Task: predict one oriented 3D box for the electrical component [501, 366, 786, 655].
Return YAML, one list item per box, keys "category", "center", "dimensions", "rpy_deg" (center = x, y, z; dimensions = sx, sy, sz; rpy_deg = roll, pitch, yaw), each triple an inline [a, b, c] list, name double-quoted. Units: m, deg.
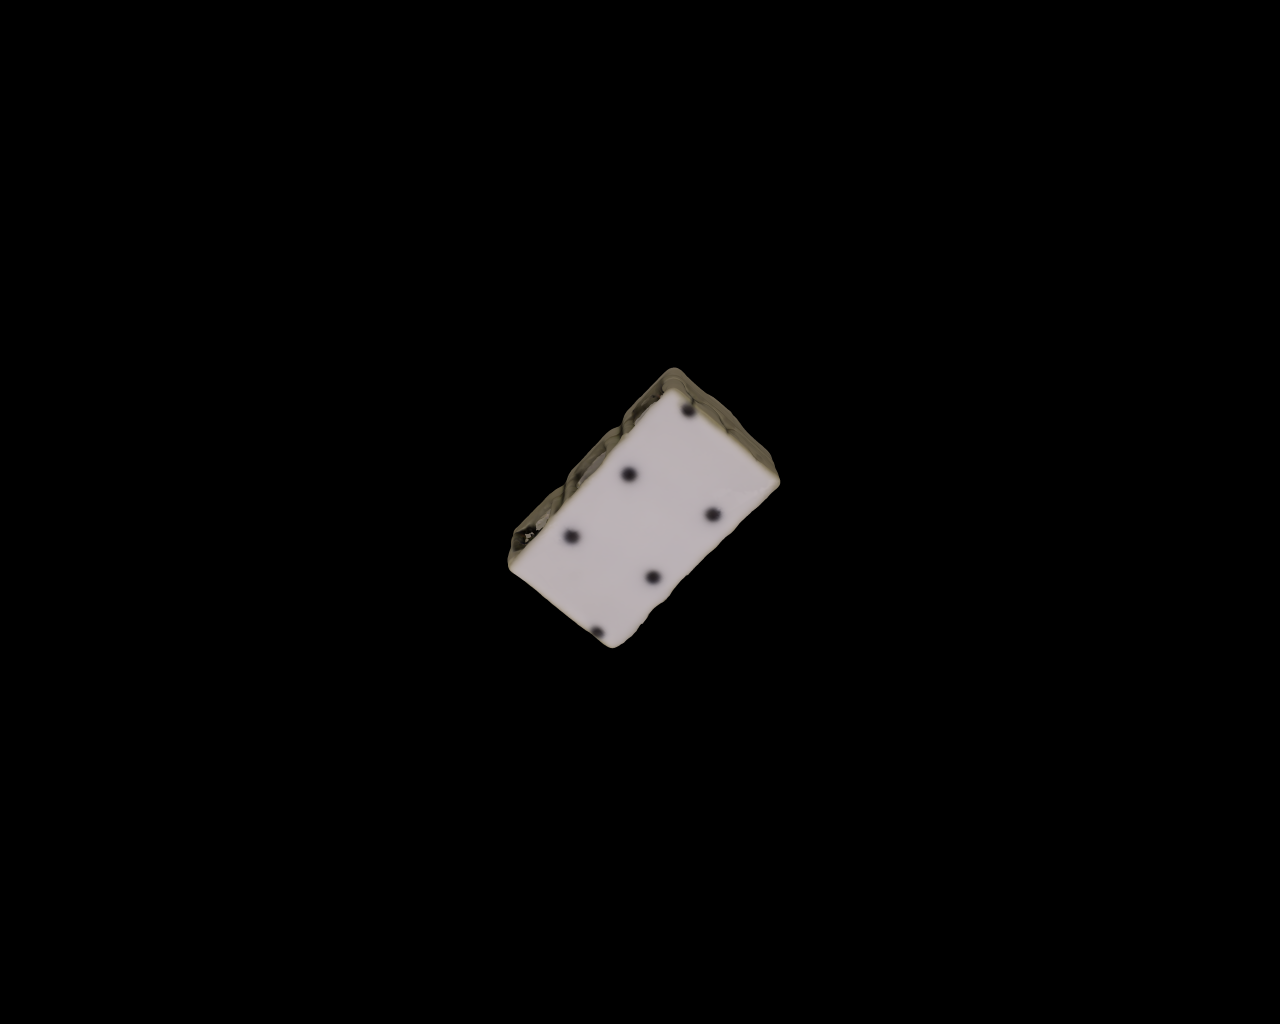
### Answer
- category: "electrical component"
  center: [0.001, -0.003, 0.650]
  dimensions: [0.089, 0.150, 0.062]
  rpy_deg: [41, 15, -14]
